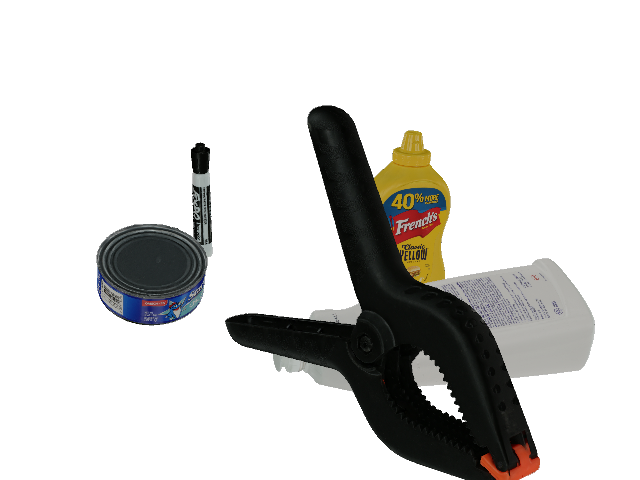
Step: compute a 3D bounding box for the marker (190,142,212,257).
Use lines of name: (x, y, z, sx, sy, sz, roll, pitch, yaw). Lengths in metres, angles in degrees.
marker: (-0.118, -0.039, 1.058, 0.020, 0.121, 0.020, 1, 28, -1)

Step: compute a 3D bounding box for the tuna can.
tuna can: (-0.133, 0.027, 0.840, 0.086, 0.034, 0.086, 6, 40, -5)

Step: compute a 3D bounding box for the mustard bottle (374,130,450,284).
mustard bottle: (0.094, -0.025, 1.164, 0.096, 0.192, 0.058, -3, 19, -19)

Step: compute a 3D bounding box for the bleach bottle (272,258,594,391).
bleach bottle: (0.084, 0.071, 0.853, 0.250, 0.068, 0.102, -5, 33, -15)

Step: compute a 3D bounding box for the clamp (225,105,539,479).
clamp: (0.034, 0.039, 0.555, 0.036, 0.165, 0.210, -14, 41, -42)
